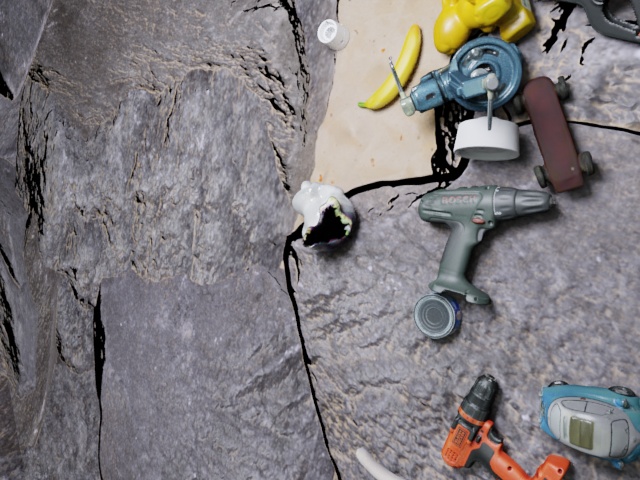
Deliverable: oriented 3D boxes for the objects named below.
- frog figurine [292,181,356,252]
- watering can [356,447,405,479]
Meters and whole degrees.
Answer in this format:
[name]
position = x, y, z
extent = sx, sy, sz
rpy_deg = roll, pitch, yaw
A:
[frog figurine]
position = 0.003, -0.055, 1.096
extent = 0.162, 0.122, 0.135
rpy_deg = -123, 44, -63
[watering can]
position = 0.217, 0.497, 0.896
extent = 0.221, 0.104, 0.351
rpy_deg = -40, 73, 27
